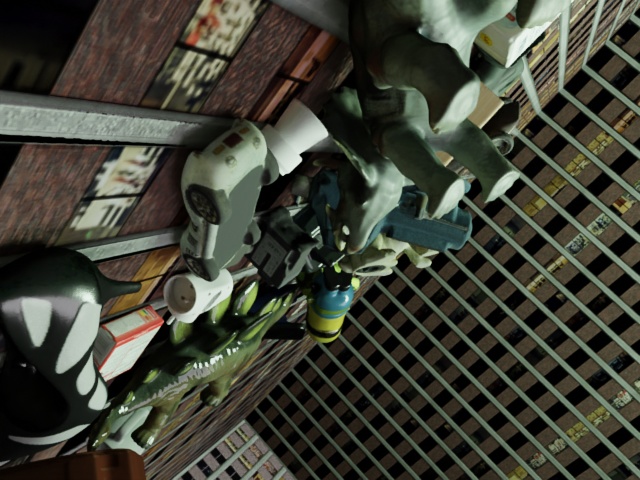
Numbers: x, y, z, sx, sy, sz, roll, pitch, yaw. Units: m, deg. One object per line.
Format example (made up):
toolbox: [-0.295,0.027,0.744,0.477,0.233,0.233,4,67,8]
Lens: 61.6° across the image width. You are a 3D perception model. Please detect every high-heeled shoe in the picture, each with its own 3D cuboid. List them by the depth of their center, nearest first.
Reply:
high-heeled shoe: [-0.229,0.106,0.401,0.248,0.086,0.145,-52,165,13]

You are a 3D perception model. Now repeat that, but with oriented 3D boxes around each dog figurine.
dog figurine: [0.102,-0.045,0.898,0.172,0.190,0.121,-8,161,-12]

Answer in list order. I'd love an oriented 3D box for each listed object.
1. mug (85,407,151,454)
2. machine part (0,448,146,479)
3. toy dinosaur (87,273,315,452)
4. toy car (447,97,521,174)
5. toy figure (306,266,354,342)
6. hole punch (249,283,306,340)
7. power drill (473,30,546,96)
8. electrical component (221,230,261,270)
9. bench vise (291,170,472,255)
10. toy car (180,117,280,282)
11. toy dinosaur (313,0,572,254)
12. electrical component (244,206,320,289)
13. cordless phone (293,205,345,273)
mug: [-0.294,0.287,0.833,0.107,0.081,0.109,-50,171,-49]
machine part: [-0.304,0.300,0.608,0.201,0.087,0.201,-8,158,-15]
toy dinosaur: [-0.149,0.156,0.795,0.198,0.105,0.471,-54,169,29]
toy car: [0.211,-0.129,0.784,0.202,0.053,0.089,-32,-150,45]
toy figure: [0.013,0.114,0.956,0.180,0.082,0.089,106,10,-55]
hole punch: [-0.087,0.136,1.005,0.116,0.092,0.142,0,162,-7]
power drill: [0.243,-0.237,0.819,0.232,0.086,0.207,-42,164,-14]
electrical component: [-0.098,0.004,0.628,0.063,0.021,0.094,-50,167,22]
bench vise: [0.086,-0.091,0.645,0.129,0.224,0.240,24,81,-82]
toy car: [-0.087,-0.026,0.481,0.073,0.056,0.201,-45,172,-30]
toy dinosaur: [0.071,-0.140,0.425,0.131,0.192,0.404,-31,148,-21]
electrical component: [-0.060,0.021,0.697,0.048,0.075,0.119,-32,166,-50]
cordless phone: [-0.002,-0.003,0.850,0.146,0.089,0.184,-41,180,-23]
